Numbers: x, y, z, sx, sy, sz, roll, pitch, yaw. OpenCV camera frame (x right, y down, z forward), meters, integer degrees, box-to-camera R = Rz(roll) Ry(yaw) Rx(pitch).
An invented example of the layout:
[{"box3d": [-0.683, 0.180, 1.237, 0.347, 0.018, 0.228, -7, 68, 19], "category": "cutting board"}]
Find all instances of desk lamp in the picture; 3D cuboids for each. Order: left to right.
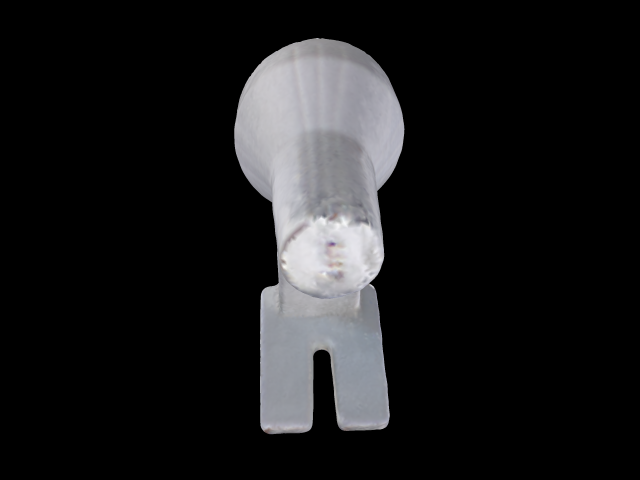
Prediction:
[{"box3d": [0.004, 0.001, 0.400, 0.118, 0.214, 0.203, -3, 54, -2], "category": "desk lamp"}]
